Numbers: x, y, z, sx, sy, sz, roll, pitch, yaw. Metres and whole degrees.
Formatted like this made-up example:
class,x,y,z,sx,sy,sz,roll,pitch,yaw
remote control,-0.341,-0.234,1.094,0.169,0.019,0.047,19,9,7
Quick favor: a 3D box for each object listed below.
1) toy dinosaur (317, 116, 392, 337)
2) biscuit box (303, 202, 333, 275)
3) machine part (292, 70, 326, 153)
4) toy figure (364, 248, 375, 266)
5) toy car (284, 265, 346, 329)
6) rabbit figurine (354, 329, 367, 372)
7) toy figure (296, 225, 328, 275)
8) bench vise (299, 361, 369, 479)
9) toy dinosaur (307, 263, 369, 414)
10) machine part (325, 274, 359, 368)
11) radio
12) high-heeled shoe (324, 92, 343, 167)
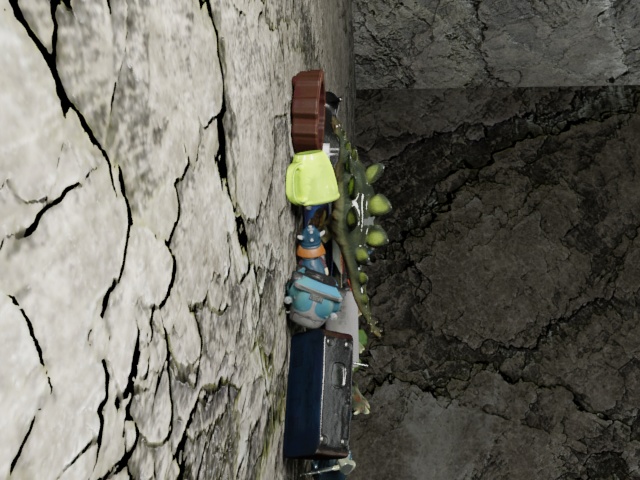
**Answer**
class,x,y,z,sx,sy,sz,roll,pitch,yaw
toy dinosaur,0.066,-0.038,1.091,0.198,0.105,0.471,144,-60,-68
biscuit box,-0.003,-0.004,1.259,0.059,0.063,0.202,-80,169,-63
machine part,-0.022,-0.251,1.089,0.179,0.056,0.179,1,91,-84
toy figure,0.090,-0.030,1.268,0.089,0.082,0.180,34,56,-73
toy car,-0.019,0.113,1.019,0.162,0.109,0.103,-128,-120,-82
rabbit figurine,0.070,0.304,1.560,0.170,0.159,0.121,-1,94,-65
toy figure,-0.020,0.040,1.114,0.064,0.058,0.154,-17,112,-38
bench vise,0.020,0.363,1.114,0.224,0.129,0.240,-136,-124,-78
toy dinosaur,0.023,0.224,1.307,0.192,0.131,0.404,-12,92,-67
machine part,0.048,0.197,1.199,0.079,0.079,0.243,38,52,-82
radio,-0.002,0.282,0.991,0.131,0.073,0.229,-30,-129,53
high-heeled shoe,-0.003,-0.257,1.342,0.145,0.086,0.248,7,-102,66
